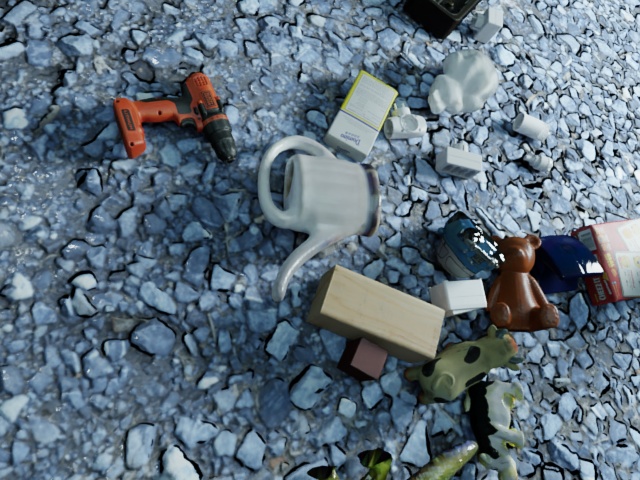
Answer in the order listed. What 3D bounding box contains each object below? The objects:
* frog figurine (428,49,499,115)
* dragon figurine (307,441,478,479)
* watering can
[{"bbox_3d":[0.300,-0.337,1.107,0.161,0.122,0.137,-22,99,-35],"label":"frog figurine"},{"bbox_3d":[0.081,0.464,0.768,0.411,0.122,0.243,-6,90,-18],"label":"dragon figurine"},{"bbox_3d":[0.003,-0.045,0.896,0.224,0.102,0.356,5,55,-15],"label":"watering can"}]
